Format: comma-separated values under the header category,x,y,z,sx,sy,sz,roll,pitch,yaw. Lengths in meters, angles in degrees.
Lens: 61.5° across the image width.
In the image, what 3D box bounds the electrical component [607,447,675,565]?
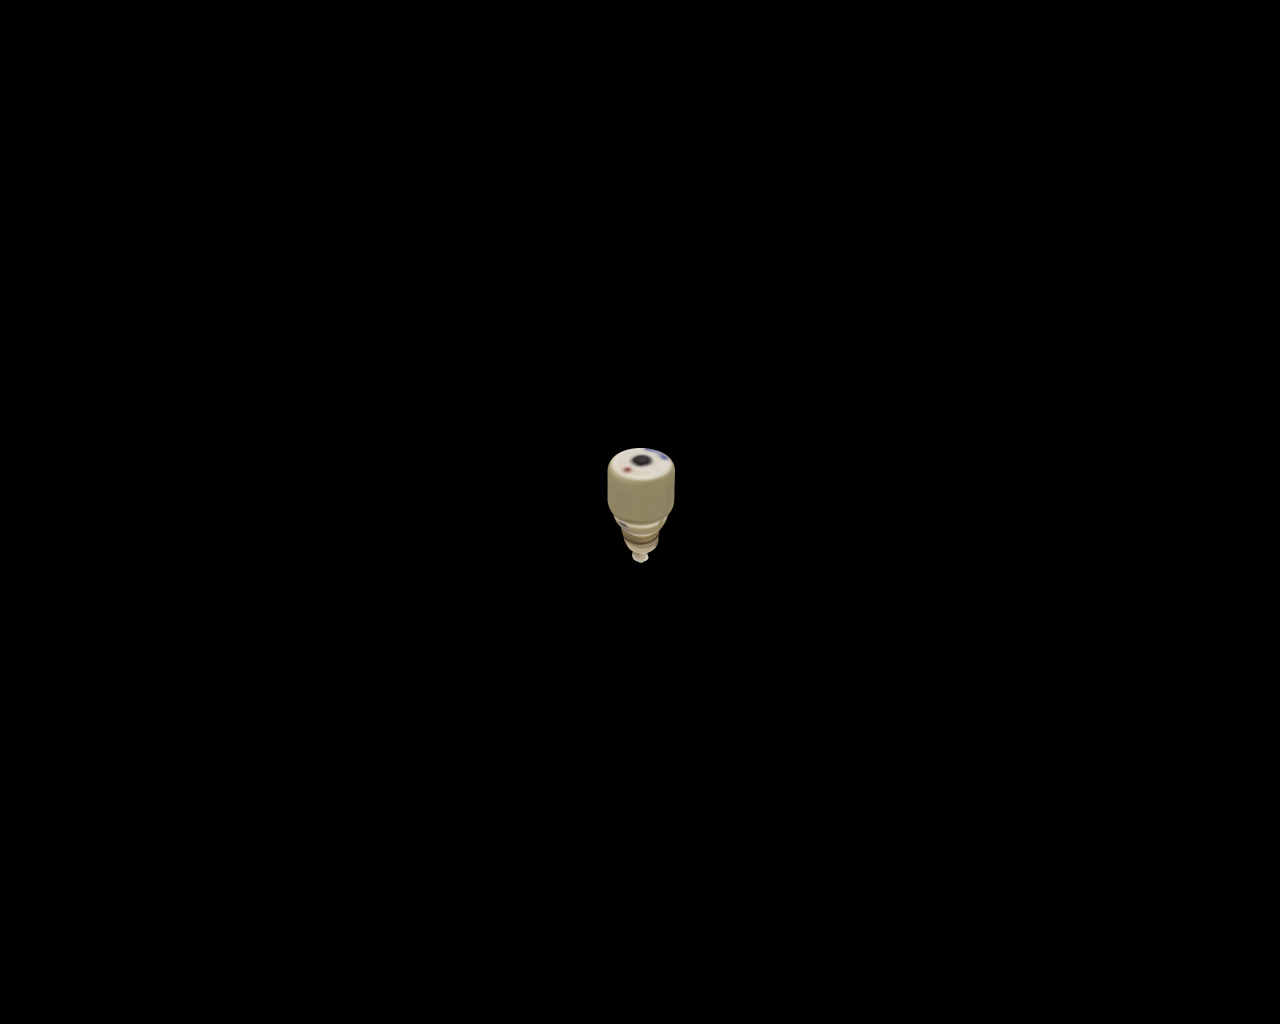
category,x,y,z,sx,sy,sz,roll,pitch,yaw
electrical component,0.001,-0.003,0.650,0.040,0.078,0.040,0,35,0
